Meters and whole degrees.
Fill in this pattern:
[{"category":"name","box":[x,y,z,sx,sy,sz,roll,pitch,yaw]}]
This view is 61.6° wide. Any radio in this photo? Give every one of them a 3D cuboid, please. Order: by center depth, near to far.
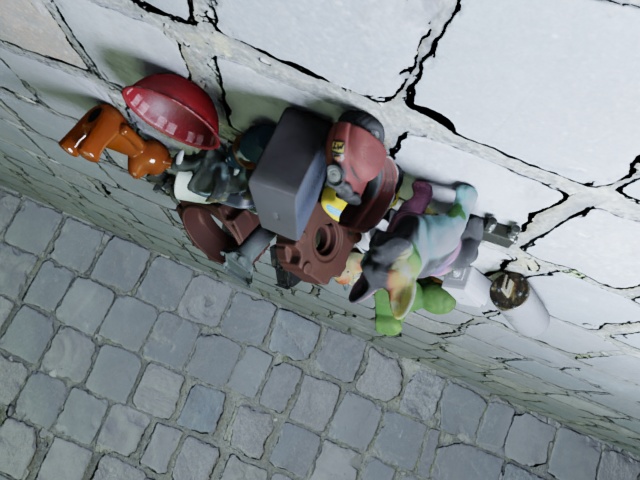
[{"category":"radio","box":[-0.040,-0.091,0.808,0.073,0.131,0.229,23,166,3]}]

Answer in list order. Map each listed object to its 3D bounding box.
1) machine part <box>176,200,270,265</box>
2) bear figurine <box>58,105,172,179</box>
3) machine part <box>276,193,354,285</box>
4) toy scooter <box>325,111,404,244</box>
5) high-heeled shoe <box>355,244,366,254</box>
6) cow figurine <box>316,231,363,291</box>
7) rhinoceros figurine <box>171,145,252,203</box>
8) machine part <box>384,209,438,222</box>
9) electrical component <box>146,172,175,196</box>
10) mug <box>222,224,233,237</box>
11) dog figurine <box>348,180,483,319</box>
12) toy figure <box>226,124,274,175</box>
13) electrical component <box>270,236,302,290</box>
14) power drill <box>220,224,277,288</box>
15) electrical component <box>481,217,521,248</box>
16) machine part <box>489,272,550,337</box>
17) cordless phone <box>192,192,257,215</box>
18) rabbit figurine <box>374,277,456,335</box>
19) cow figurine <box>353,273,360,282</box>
[{"category":"machine part","box":[-0.231,-0.031,1.272,0.201,0.087,0.201,14,136,33]},{"category":"bear figurine","box":[-0.393,-0.174,1.079,0.120,0.132,0.195,19,160,37]},{"category":"machine part","box":[-0.002,-0.003,1.005,0.056,0.179,0.179,7,159,40]},{"category":"toy scooter","box":[0.053,-0.074,0.719,0.075,0.135,0.183,16,163,34]},{"category":"high-heeled shoe","box":[0.134,0.011,1.072,0.145,0.086,0.248,49,-168,22]},{"category":"cow figurine","box":[0.025,0.034,1.174,0.195,0.127,0.085,11,164,47]},{"category":"rhinoceros figurine","box":[-0.179,-0.122,0.971,0.191,0.112,0.073,5,-170,16]},{"category":"machine part","box":[0.166,-0.021,0.934,0.084,0.039,0.139,40,161,-33]},{"category":"electrical component","box":[-0.397,-0.145,1.351,0.078,0.045,0.102,32,163,-35]},{"category":"mug","box":[-0.187,-0.028,1.378,0.109,0.081,0.107,37,155,-16]},{"category":"dog figurine","box":[0.135,0.028,0.758,0.109,0.219,0.191,19,149,35]},{"category":"toy figure","box":[-0.110,-0.144,0.867,0.058,0.064,0.154,14,170,-25]},{"category":"electrical component","box":[-0.065,0.039,1.319,0.058,0.115,0.134,12,118,34]},{"category":"power drill","box":[-0.103,-0.005,1.074,0.086,0.207,0.232,40,158,12]},{"category":"electrical component","box":[0.275,-0.009,0.835,0.063,0.021,0.094,20,165,10]},{"category":"machine part","box":[0.390,0.129,1.044,0.079,0.079,0.243,12,162,39]},{"category":"cordless phone","box":[-0.169,-0.094,1.112,0.147,0.088,0.184,18,169,17]},{"category":"rabbit figurine","box":[0.206,0.130,1.167,0.170,0.121,0.159,0,-162,10]},{"category":"cow figurine","box":[0.124,0.066,1.255,0.098,0.068,0.167,14,168,11]}]
